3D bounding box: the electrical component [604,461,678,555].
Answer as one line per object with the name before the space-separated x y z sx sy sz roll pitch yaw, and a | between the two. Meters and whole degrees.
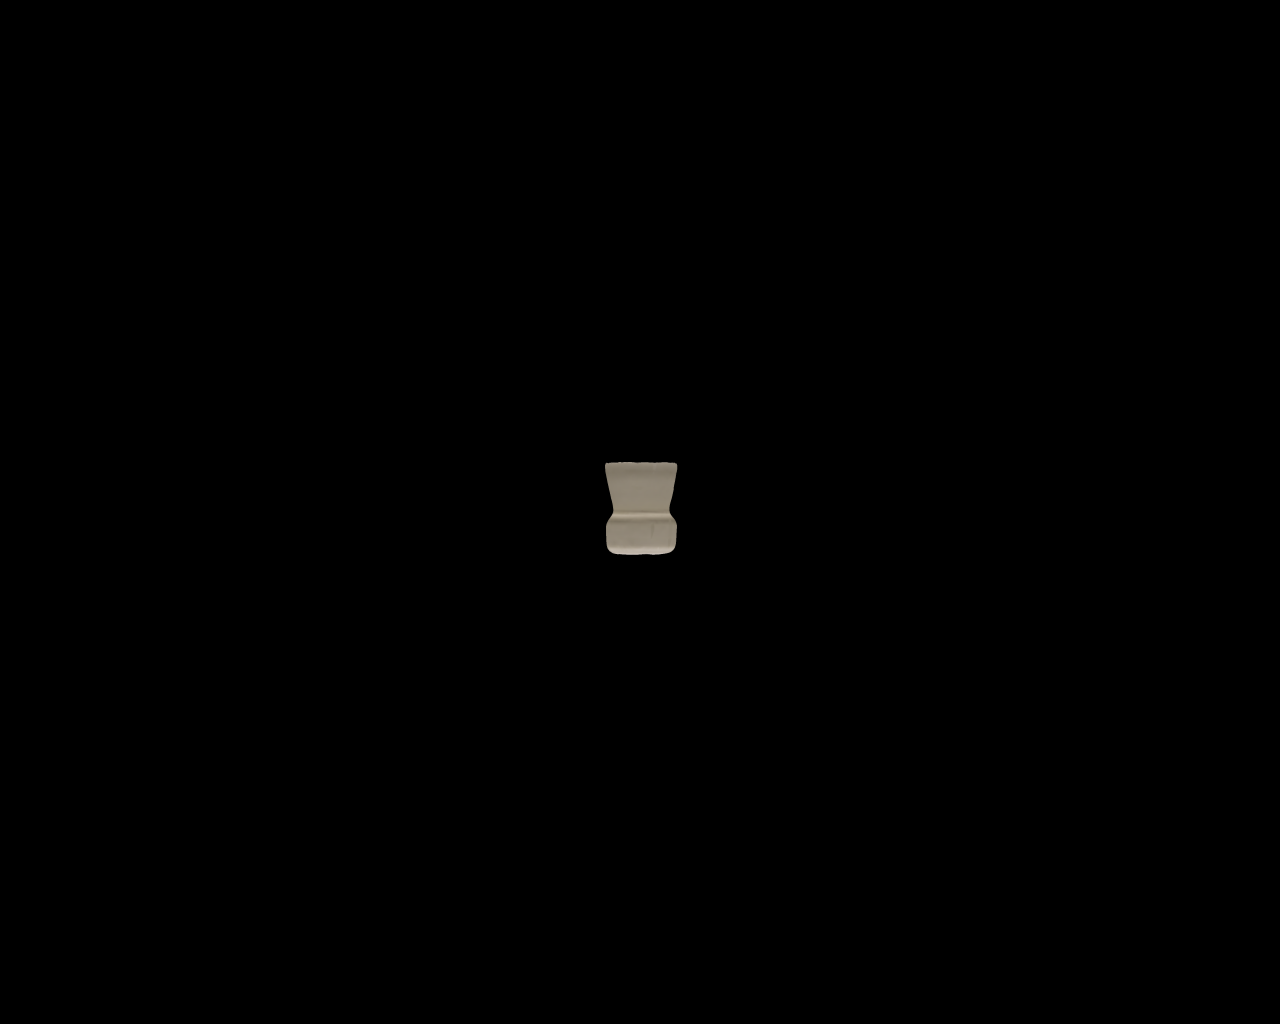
electrical component | 0.001 -0.003 0.650 0.045 0.055 0.045 0 0 0
